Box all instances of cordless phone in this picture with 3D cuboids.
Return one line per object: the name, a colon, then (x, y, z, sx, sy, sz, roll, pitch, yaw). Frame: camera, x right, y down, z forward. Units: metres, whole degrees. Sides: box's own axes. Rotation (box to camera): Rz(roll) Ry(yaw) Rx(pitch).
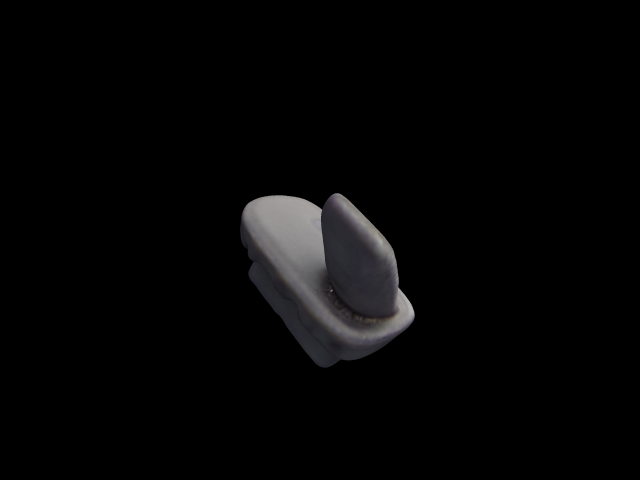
cordless phone: (0.004, 0.001, 0.400, 0.094, 0.185, 0.147, -38, 68, -18)
